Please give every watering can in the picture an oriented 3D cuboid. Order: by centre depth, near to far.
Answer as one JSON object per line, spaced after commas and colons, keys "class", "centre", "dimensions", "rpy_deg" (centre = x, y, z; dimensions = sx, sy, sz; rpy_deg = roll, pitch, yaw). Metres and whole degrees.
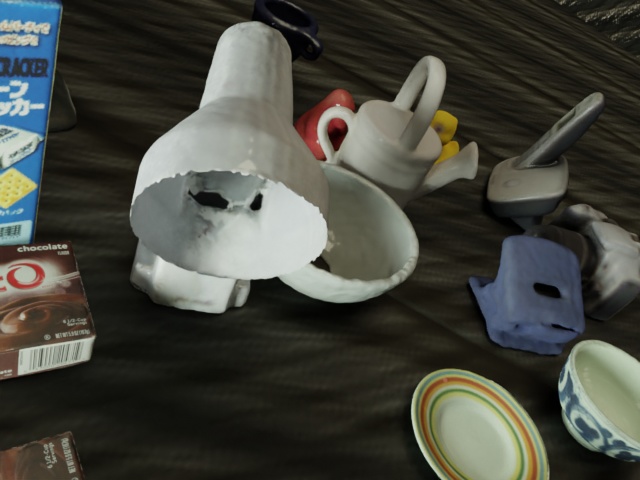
{"class": "watering can", "centre": [0.088, -0.106, 0.622], "dimensions": [0.173, 0.194, 0.100], "rpy_deg": [5, 44, -28]}

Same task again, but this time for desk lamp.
{"class": "desk lamp", "centre": [-0.075, -0.038, 0.425], "dimensions": [0.118, 0.213, 0.203], "rpy_deg": [14, 41, -20]}

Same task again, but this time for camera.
{"class": "camera", "centre": [0.321, 0.009, 0.721], "dimensions": [0.137, 0.100, 0.143], "rpy_deg": [16, 40, -17]}

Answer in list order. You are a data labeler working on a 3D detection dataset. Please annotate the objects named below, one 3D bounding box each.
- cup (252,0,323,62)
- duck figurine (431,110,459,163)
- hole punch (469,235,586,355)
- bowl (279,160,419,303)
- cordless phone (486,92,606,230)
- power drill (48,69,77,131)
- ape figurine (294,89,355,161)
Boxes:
{"class": "cup", "centre": [-0.050, -0.263, 0.785], "dimensions": [0.117, 0.095, 0.092], "rpy_deg": [45, 40, 18]}
{"class": "duck figurine", "centre": [0.158, -0.137, 0.788], "dimensions": [0.105, 0.086, 0.077], "rpy_deg": [-1, 48, -34]}
{"class": "hole punch", "centre": [0.234, 0.060, 0.616], "dimensions": [0.109, 0.091, 0.101], "rpy_deg": [13, 41, -21]}
{"class": "bowl", "centre": [0.005, 0.002, 0.545], "dimensions": [0.168, 0.074, 0.167], "rpy_deg": [18, 40, -15]}
{"class": "cordless phone", "centre": [0.315, -0.114, 0.784], "dimensions": [0.094, 0.185, 0.148], "rpy_deg": [30, 38, 0]}
{"class": "power drill", "centre": [-0.246, -0.207, 0.505], "dimensions": [0.076, 0.208, 0.229], "rpy_deg": [-5, 50, -36]}
{"class": "ape figurine", "centre": [0.011, -0.139, 0.690], "dimensions": [0.076, 0.092, 0.078], "rpy_deg": [46, 41, 20]}
